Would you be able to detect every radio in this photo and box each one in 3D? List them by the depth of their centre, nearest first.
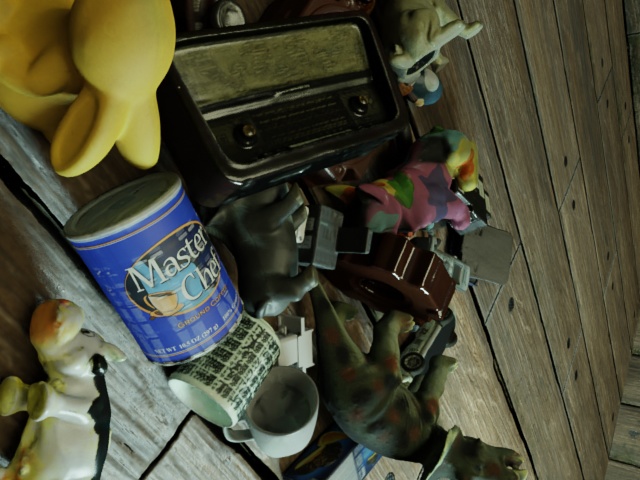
[{"bbox_3d":[-0.031,-0.124,0.494,0.229,0.073,0.131,-24,90,-32],"label":"radio"}]

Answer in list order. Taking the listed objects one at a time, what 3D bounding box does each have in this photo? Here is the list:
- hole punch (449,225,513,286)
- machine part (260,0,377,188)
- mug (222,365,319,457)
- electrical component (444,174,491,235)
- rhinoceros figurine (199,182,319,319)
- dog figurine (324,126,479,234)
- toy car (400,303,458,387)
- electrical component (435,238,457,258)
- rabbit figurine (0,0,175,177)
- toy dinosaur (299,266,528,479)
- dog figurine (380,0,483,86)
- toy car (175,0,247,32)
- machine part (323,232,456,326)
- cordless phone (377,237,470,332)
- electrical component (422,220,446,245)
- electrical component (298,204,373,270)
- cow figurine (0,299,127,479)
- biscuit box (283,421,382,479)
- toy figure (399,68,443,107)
[{"bbox_3d":[0.296,0.028,1.041,0.116,0.092,0.142,18,79,-19],"label":"hole punch"},{"bbox_3d":[0.001,-0.182,0.655,0.201,0.087,0.201,50,55,-41],"label":"machine part"},{"bbox_3d":[-0.054,0.209,0.611,0.110,0.081,0.107,-16,139,-13],"label":"mug"},{"bbox_3d":[0.251,-0.078,0.955,0.134,0.058,0.115,36,48,-35],"label":"electrical component"},{"bbox_3d":[-0.066,-0.016,0.550,0.073,0.112,0.190,46,27,-85],"label":"rhinoceros figurine"},{"bbox_3d":[0.116,-0.080,0.759,0.219,0.109,0.191,6,92,-37],"label":"dog figurine"},{"bbox_3d":[0.184,0.188,0.924,0.202,0.056,0.073,-48,133,-36],"label":"toy car"},{"bbox_3d":[0.208,0.056,0.952,0.102,0.045,0.078,-50,129,-36],"label":"electrical component"},{"bbox_3d":[-0.170,-0.127,0.382,0.122,0.173,0.162,-15,99,-53],"label":"rabbit figurine"},{"bbox_3d":[0.078,0.203,0.697,0.404,0.131,0.192,38,48,-12],"label":"toy dinosaur"},{"bbox_3d":[0.109,-0.327,0.749,0.190,0.121,0.172,53,39,4],"label":"dog figurine"},{"bbox_3d":[-0.107,-0.267,0.515,0.053,0.089,0.202,11,85,-51],"label":"toy car"},{"bbox_3d":[0.088,0.050,0.710,0.179,0.180,0.056,46,61,-42],"label":"machine part"},{"bbox_3d":[0.180,0.081,0.869,0.184,0.089,0.146,21,75,-42],"label":"cordless phone"},{"bbox_3d":[0.202,-0.039,0.954,0.063,0.021,0.094,-9,91,-50],"label":"electrical component"},{"bbox_3d":[-0.001,-0.002,0.636,0.047,0.119,0.074,18,81,-50],"label":"electrical component"},{"bbox_3d":[-0.203,0.134,0.438,0.098,0.068,0.167,21,79,-55],"label":"cow figurine"},{"bbox_3d":[0.038,0.291,0.746,0.203,0.063,0.059,-31,115,-46],"label":"biscuit box"},{"bbox_3d":[0.137,-0.252,0.841,0.154,0.058,0.064,3,52,-49],"label":"toy figure"}]
